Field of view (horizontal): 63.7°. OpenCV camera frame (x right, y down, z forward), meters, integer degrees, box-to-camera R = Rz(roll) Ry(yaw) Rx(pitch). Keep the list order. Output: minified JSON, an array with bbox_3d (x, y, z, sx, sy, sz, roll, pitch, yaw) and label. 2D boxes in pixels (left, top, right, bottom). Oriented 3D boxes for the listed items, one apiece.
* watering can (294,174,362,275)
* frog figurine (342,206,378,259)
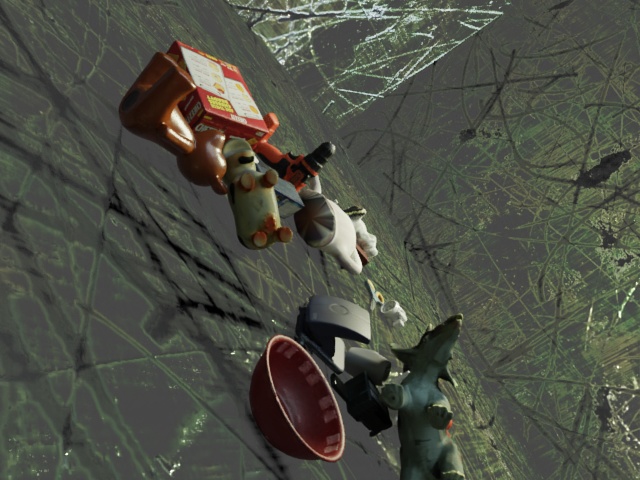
[{"bbox_3d":[0.004,-0.066,1.307,0.103,0.354,0.222,-34,-28,13],"label":"watering can"},{"bbox_3d":[0.106,-0.014,1.572,0.124,0.158,0.137,-19,13,-29],"label":"frog figurine"}]
